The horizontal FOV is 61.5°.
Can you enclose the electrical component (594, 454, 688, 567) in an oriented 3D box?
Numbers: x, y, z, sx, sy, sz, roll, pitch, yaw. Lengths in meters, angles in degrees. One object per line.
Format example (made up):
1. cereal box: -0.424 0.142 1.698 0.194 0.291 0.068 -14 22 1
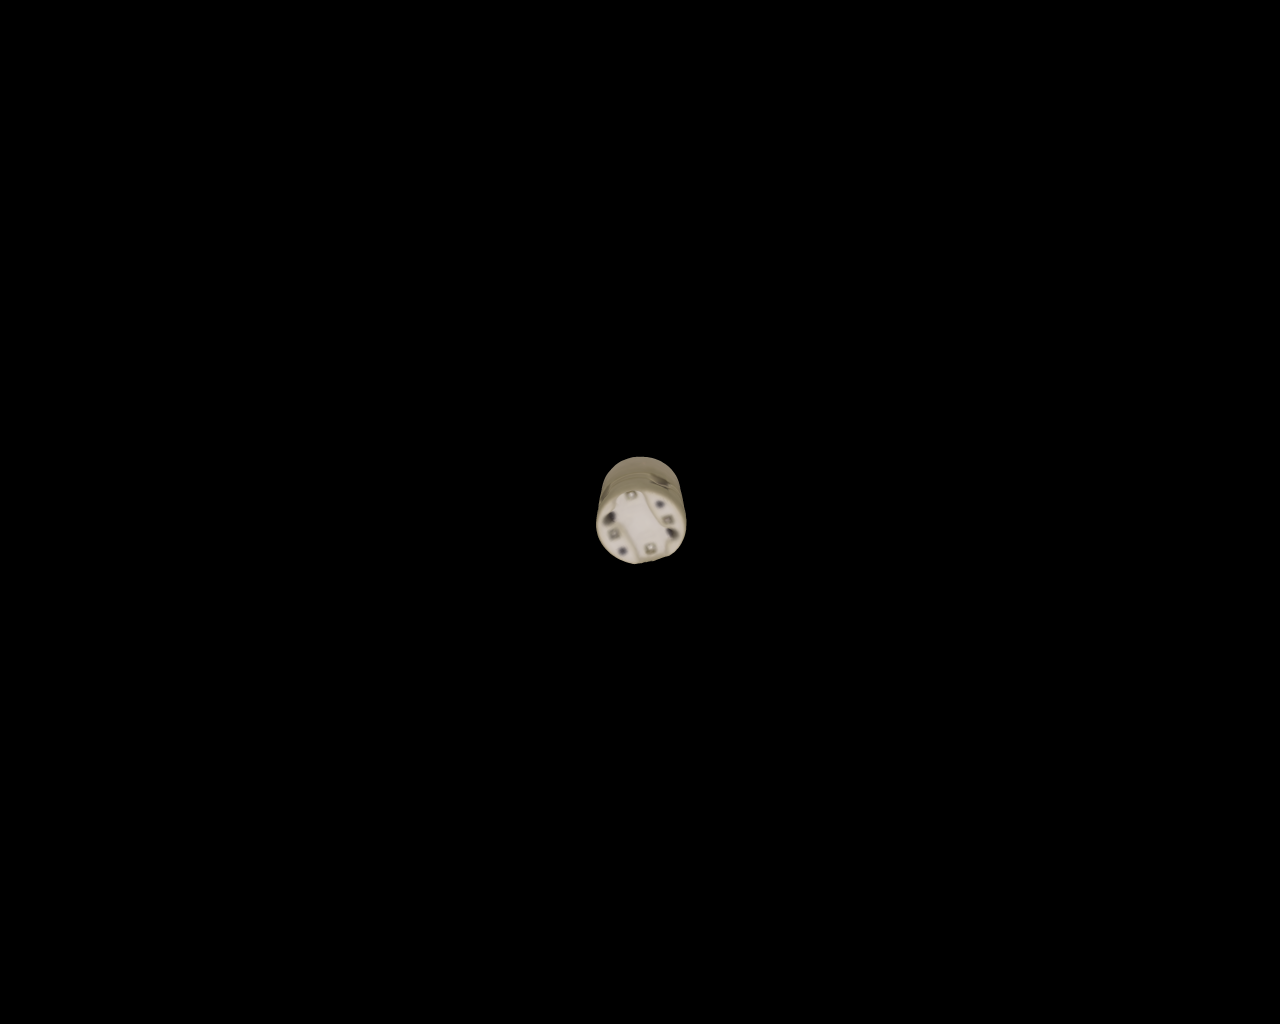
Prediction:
1. electrical component: 0.001 -0.003 0.650 0.055 0.055 0.047 0 32 0
